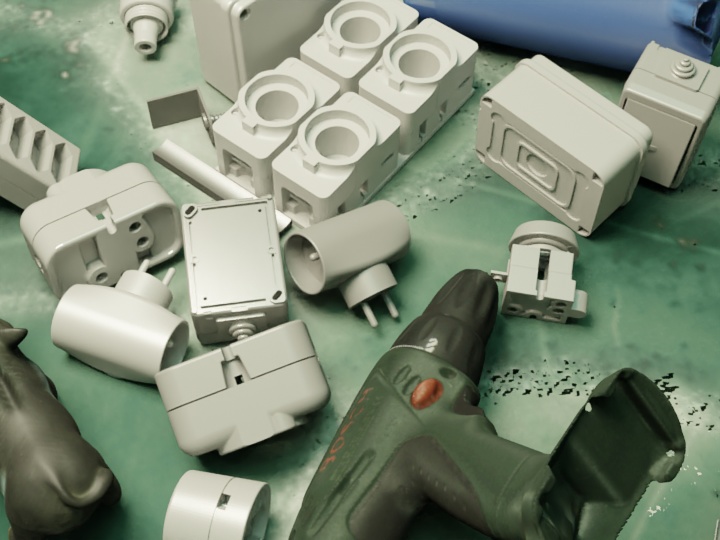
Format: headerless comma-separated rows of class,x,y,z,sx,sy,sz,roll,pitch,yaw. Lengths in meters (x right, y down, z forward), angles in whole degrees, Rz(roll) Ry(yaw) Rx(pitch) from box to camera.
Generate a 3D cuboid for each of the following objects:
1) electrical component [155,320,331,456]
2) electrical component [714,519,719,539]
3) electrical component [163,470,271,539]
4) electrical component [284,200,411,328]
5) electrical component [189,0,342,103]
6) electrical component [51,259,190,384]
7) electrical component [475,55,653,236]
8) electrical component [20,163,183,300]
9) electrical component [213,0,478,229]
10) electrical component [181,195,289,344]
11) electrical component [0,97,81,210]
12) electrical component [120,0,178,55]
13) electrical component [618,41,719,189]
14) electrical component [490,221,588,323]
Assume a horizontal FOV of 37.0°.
electrical component,-0.068,0.075,0.655,0.095,0.053,0.059,-21,83,-1
electrical component,0.236,0.162,0.609,0.063,0.078,0.121,3,53,27
electrical component,-0.083,0.145,0.621,0.047,0.055,0.055,11,57,11
electrical component,0.000,0.000,0.721,0.077,0.043,0.079,-23,83,-36
electrical component,-0.069,-0.194,0.814,0.056,0.108,0.109,38,64,24
electrical component,-0.148,0.027,0.703,0.077,0.044,0.079,18,58,11
electrical component,0.144,-0.090,0.767,0.113,0.078,0.057,40,67,22
electrical component,-0.176,-0.029,0.729,0.095,0.053,0.059,-27,52,-21
electrical component,-0.008,-0.122,0.795,0.105,0.060,0.186,33,62,19
electrical component,-0.081,0.008,0.712,0.062,0.061,0.096,-7,65,-6
electrical component,-0.255,-0.073,0.756,0.076,0.083,0.047,-24,50,30
electrical component,-0.170,-0.201,0.855,0.048,0.048,0.062,-2,63,-3
electrical component,0.218,-0.112,0.771,0.062,0.096,0.061,26,61,15
electrical component,0.122,0.000,0.727,0.066,0.048,0.055,9,64,5
